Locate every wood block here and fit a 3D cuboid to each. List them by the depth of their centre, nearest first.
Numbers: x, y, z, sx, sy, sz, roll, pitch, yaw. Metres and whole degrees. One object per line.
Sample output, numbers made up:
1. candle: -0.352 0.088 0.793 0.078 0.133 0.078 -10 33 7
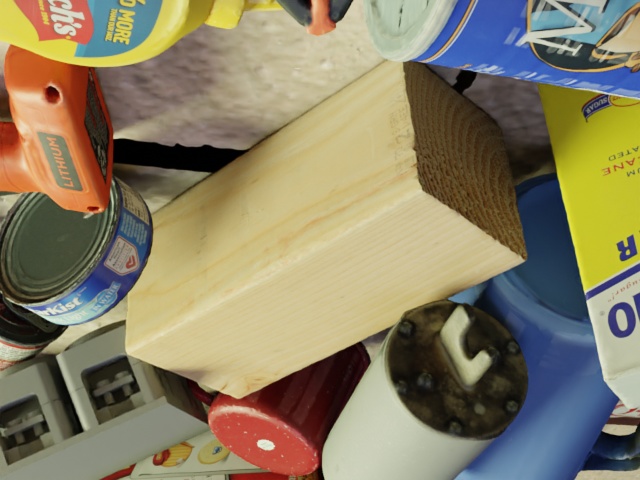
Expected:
1. wood block: -0.004 0.000 0.580 0.206 0.090 0.090 -29 139 33

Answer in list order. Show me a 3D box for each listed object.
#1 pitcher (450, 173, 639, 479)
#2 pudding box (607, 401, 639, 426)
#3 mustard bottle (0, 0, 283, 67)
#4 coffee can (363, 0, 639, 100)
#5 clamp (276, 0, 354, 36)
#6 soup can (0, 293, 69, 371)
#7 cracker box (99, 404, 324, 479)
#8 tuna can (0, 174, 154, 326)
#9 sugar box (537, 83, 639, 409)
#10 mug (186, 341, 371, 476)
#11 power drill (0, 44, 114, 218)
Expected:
1. pitcher: 0.140 0.072 0.654 0.149 0.145 0.243 -21 152 -18
2. pudding box: 0.250 0.110 0.816 0.113 0.039 0.090 9 144 -20
3. mustard bottle: -0.104 -0.116 0.422 0.191 0.058 0.096 6 131 -17
4. coffee can: 0.100 -0.110 0.415 0.140 0.103 0.103 7 145 -17
5. clamp: -0.002 -0.156 0.371 0.120 0.039 0.171 -10 132 14
6. soup can: -0.205 0.054 0.656 0.068 0.068 0.102 21 139 -33
7. cracker box: -0.080 0.189 0.768 0.214 0.164 0.072 -12 121 14
8. tuna can: -0.132 0.002 0.571 0.086 0.086 0.033 -21 144 23
9. sugar box: 0.161 -0.020 0.491 0.093 0.176 0.048 -20 143 22
10. mug: -0.034 0.097 0.709 0.117 0.081 0.093 21 145 9
11. power drill: -0.200 -0.061 0.498 0.187 0.057 0.184 -3 149 2
